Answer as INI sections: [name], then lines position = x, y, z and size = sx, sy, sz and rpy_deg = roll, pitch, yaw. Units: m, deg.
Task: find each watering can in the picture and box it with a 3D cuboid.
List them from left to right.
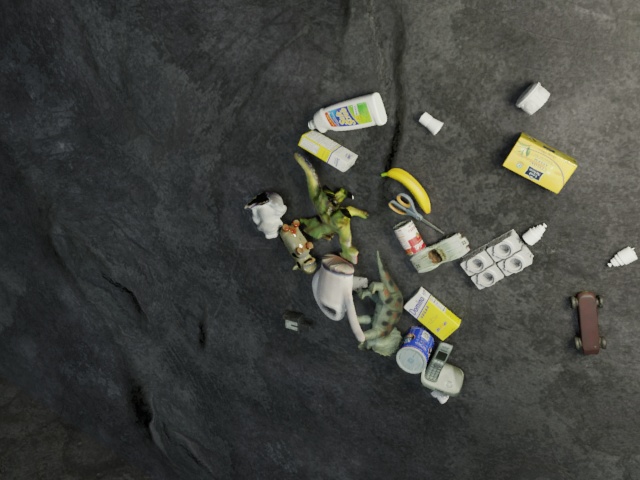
[watering can]
position = 0.071, 0.181, 1.772
size = 0.104, 0.221, 0.352
rpy_deg = -2, 21, -31

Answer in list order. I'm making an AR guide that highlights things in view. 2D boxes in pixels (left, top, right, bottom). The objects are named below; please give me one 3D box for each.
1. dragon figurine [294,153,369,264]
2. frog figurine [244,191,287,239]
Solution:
[dragon figurine]
position = 0.005, -0.089, 1.762
size = 0.238, 0.411, 0.124
rpy_deg = -45, -4, 41
[frog figurine]
position = -0.178, -0.090, 1.847
size = 0.136, 0.157, 0.125
rpy_deg = -22, 30, 17
